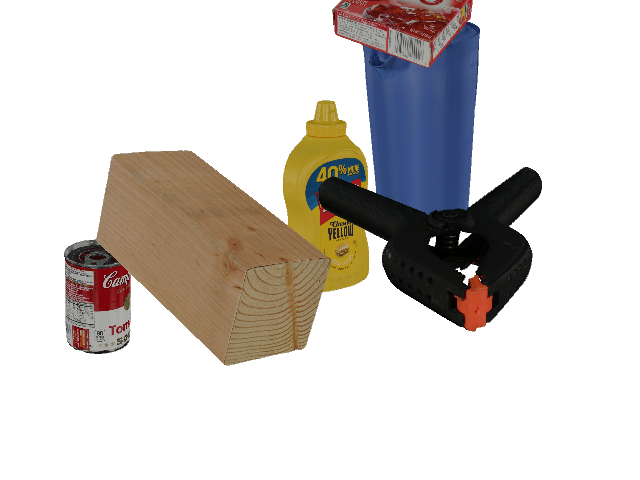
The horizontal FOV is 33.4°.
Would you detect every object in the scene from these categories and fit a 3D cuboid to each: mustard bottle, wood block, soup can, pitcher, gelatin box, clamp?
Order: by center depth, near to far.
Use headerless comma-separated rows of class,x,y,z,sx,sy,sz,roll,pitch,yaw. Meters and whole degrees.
clamp,0.075,-0.003,0.712,0.164,0.036,0.210,-1,25,5
gelatin box,0.065,-0.181,0.846,0.089,0.030,0.073,24,53,22
wood block,-0.097,0.007,0.913,0.090,0.091,0.206,-7,33,-42
mustard bottle,0.006,-0.047,1.093,0.096,0.192,0.058,-11,18,-35
soup can,-0.232,0.059,1.114,0.068,0.102,0.068,4,22,-2
pitcher,0.125,-0.135,1.249,0.149,0.243,0.145,-5,25,-4
